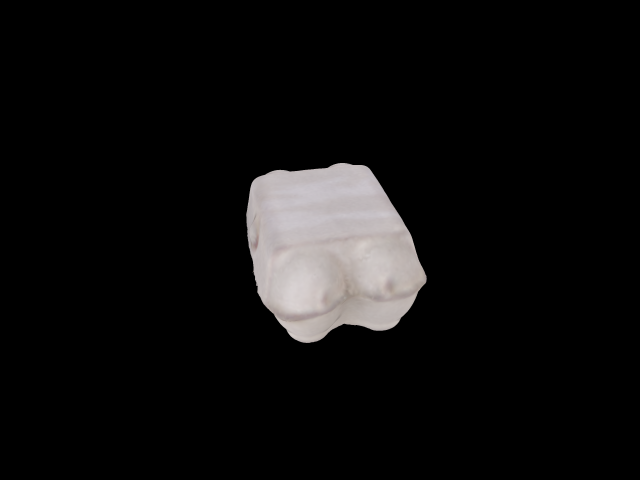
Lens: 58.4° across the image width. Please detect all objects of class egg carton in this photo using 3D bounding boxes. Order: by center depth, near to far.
[{"bbox_3d":[0.004,0.001,0.400,0.107,0.069,0.150,-8,35,-11],"label":"egg carton"}]
